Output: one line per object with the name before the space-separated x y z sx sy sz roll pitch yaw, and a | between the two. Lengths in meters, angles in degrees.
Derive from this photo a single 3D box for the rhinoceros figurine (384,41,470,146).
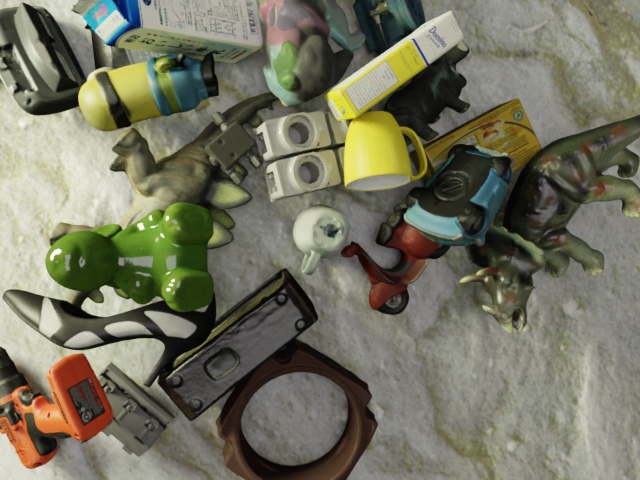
rhinoceros figurine | 0.160 -0.222 0.795 0.112 0.073 0.190 49 66 -19

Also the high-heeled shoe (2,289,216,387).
high-heeled shoe | -0.261 0.080 0.684 0.249 0.086 0.145 30 75 -2

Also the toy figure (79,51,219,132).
toy figure | -0.225 -0.197 0.708 0.180 0.089 0.082 -11 115 -2

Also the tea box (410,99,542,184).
tea box | 0.238 -0.132 0.820 0.170 0.068 0.098 -27 97 -7

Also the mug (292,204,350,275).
mug | -0.002 -0.002 0.774 0.081 0.107 0.109 27 86 -6

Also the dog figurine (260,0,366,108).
dog figurine | -0.049 -0.313 0.712 0.219 0.109 0.191 50 49 -29

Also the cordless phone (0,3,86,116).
cordless phone | -0.431 -0.224 0.738 0.184 0.089 0.146 -25 95 5

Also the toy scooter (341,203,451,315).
toy scooter | 0.109 0.014 0.798 0.135 0.075 0.184 33 92 -22

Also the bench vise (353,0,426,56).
bench vise | 0.121 -0.384 0.753 0.241 0.129 0.223 -14 102 26

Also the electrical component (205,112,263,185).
electrical component | -0.123 -0.125 0.728 0.063 0.021 0.094 -44 105 -19

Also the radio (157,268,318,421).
radio | -0.114 0.140 0.751 0.229 0.131 0.073 -39 98 -4

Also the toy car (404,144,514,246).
toy car | 0.196 -0.050 0.735 0.161 0.109 0.102 -51 140 -18

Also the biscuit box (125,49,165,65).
biscuit box | -0.263 -0.334 0.756 0.063 0.059 0.202 -20 94 -6

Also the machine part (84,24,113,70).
machine part | -0.305 -0.269 0.750 0.039 0.084 0.138 -9 102 -33

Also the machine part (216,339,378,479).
machine part | -0.033 0.265 0.788 0.201 0.087 0.201 34 89 -7

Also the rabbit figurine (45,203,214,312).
rabbit figurine | -0.226 0.014 0.622 0.170 0.159 0.121 1 93 -33

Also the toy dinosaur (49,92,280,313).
toy dinosaur | -0.208 -0.058 0.754 0.198 0.105 0.471 36 85 -14

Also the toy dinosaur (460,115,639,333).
toy dinosaur | 0.348 -0.063 0.782 0.192 0.131 0.404 23 100 -14
